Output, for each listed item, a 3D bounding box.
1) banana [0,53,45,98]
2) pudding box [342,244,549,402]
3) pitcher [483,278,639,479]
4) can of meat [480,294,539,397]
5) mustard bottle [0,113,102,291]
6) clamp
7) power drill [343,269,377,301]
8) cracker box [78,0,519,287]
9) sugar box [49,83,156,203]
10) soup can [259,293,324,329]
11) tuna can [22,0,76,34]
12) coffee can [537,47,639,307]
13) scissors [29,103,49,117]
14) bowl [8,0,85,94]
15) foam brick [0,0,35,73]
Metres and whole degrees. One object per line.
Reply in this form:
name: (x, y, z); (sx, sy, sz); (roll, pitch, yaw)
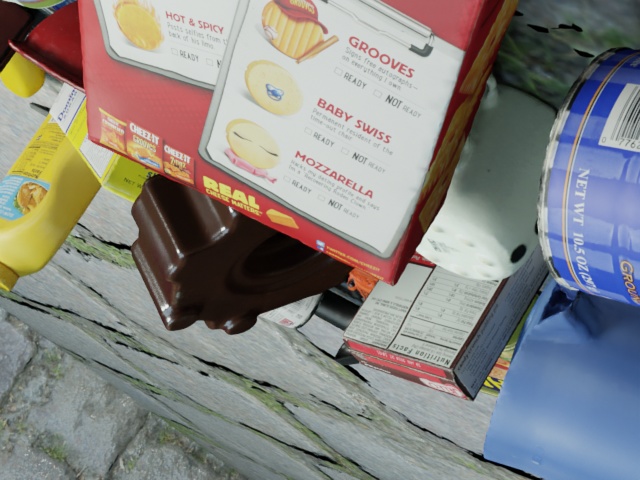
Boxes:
banana: (-0.245, -0.154, 0.802); (0.069, 0.037, 0.198); (27, 162, 8)
pudding box: (0.080, 0.037, 0.664); (0.090, 0.113, 0.039); (14, 152, 43)
pitcher: (0.227, 0.117, 0.624); (0.243, 0.145, 0.149); (22, -167, 18)
can of meat: (0.134, 0.073, 0.774); (0.102, 0.057, 0.083); (12, 153, 46)
mustard bottle: (-0.214, -0.034, 0.824); (0.096, 0.191, 0.058); (12, 154, 47)
clamp: (0.050, 0.083, 0.972); (0.210, 0.036, 0.164); (9, 152, 46)
power drill: (-0.005, 0.001, 0.805); (0.188, 0.057, 0.184); (23, 166, 17)
cracker box: (-0.010, -0.097, 0.422); (0.164, 0.072, 0.214); (26, 143, 11)
sugar box: (-0.118, -0.062, 0.719); (0.093, 0.048, 0.176); (26, -169, -32)
soup can: (-0.052, 0.027, 0.908); (0.102, 0.068, 0.069); (26, 166, -21)
tuna can: (-0.175, -0.151, 0.701); (0.086, 0.033, 0.086); (28, 163, 9)
coffee can: (0.168, -0.013, 0.397); (0.141, 0.102, 0.102); (17, 158, 39)
scissors: (-0.177, -0.074, 0.934); (0.202, 0.016, 0.096); (26, 172, 47)
bowl: (-0.098, -0.100, 0.630); (0.162, 0.055, 0.162); (29, -176, -3)
foam brick: (-0.227, -0.121, 0.678); (0.051, 0.078, 0.053); (35, 162, -16)
